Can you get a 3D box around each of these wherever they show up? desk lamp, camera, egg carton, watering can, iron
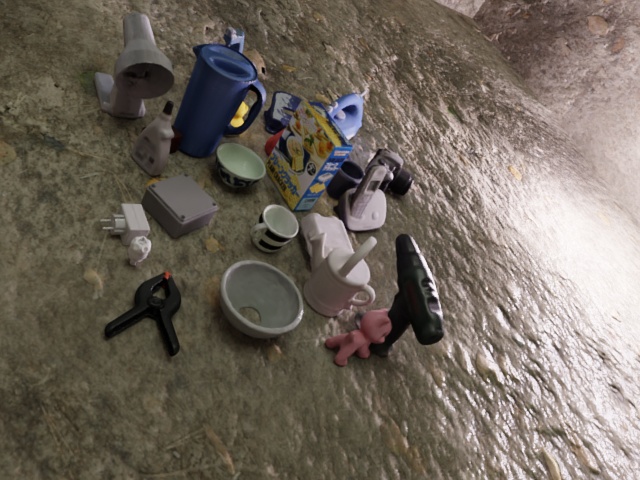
[{"bbox_3d":[-0.410,-0.369,1.250,0.118,0.213,0.203,1,50,-38],"label":"desk lamp"},{"bbox_3d":[0.201,-0.186,1.637,0.137,0.100,0.143,33,37,-5],"label":"camera"},{"bbox_3d":[0.012,0.005,1.309,0.107,0.069,0.150,9,45,-32],"label":"egg carton"},{"bbox_3d":[0.045,0.059,1.174,0.173,0.194,0.101,29,37,-10],"label":"watering can"},{"bbox_3d":[0.047,-0.367,1.672,0.118,0.141,0.259,44,37,9],"label":"iron"}]

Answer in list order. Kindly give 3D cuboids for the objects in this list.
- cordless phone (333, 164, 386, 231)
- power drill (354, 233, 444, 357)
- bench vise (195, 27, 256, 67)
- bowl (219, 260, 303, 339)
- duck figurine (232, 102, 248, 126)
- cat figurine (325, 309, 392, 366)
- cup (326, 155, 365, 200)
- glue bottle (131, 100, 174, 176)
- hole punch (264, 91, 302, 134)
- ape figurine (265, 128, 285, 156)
[{"bbox_3d":[0.132,-0.111,1.432,0.148,0.185,0.094,-9,56,-43],"label":"cordless phone"},{"bbox_3d":[0.161,0.132,1.178,0.076,0.208,0.229,5,47,-35],"label":"power drill"},{"bbox_3d":[-0.238,-0.462,1.480,0.121,0.219,0.208,35,37,-2],"label":"bench vise"},{"bbox_3d":[-0.120,0.123,1.074,0.168,0.074,0.167,22,39,-19],"label":"bowl"},{"bbox_3d":[-0.223,-0.317,1.449,0.077,0.086,0.105,45,38,11],"label":"duck figurine"},{"bbox_3d":[0.090,0.184,1.141,0.128,0.117,0.067,-10,57,-44],"label":"cat figurine"},{"bbox_3d":[0.057,-0.161,1.501,0.092,0.095,0.117,20,40,-21],"label":"cup"},{"bbox_3d":[-0.333,-0.217,1.182,0.078,0.173,0.037,44,38,10],"label":"glue bottle"},{"bbox_3d":[-0.091,-0.342,1.577,0.109,0.091,0.101,16,42,-25],"label":"hole punch"},{"bbox_3d":[-0.095,-0.250,1.475,0.076,0.092,0.078,45,38,11],"label":"ape figurine"}]
